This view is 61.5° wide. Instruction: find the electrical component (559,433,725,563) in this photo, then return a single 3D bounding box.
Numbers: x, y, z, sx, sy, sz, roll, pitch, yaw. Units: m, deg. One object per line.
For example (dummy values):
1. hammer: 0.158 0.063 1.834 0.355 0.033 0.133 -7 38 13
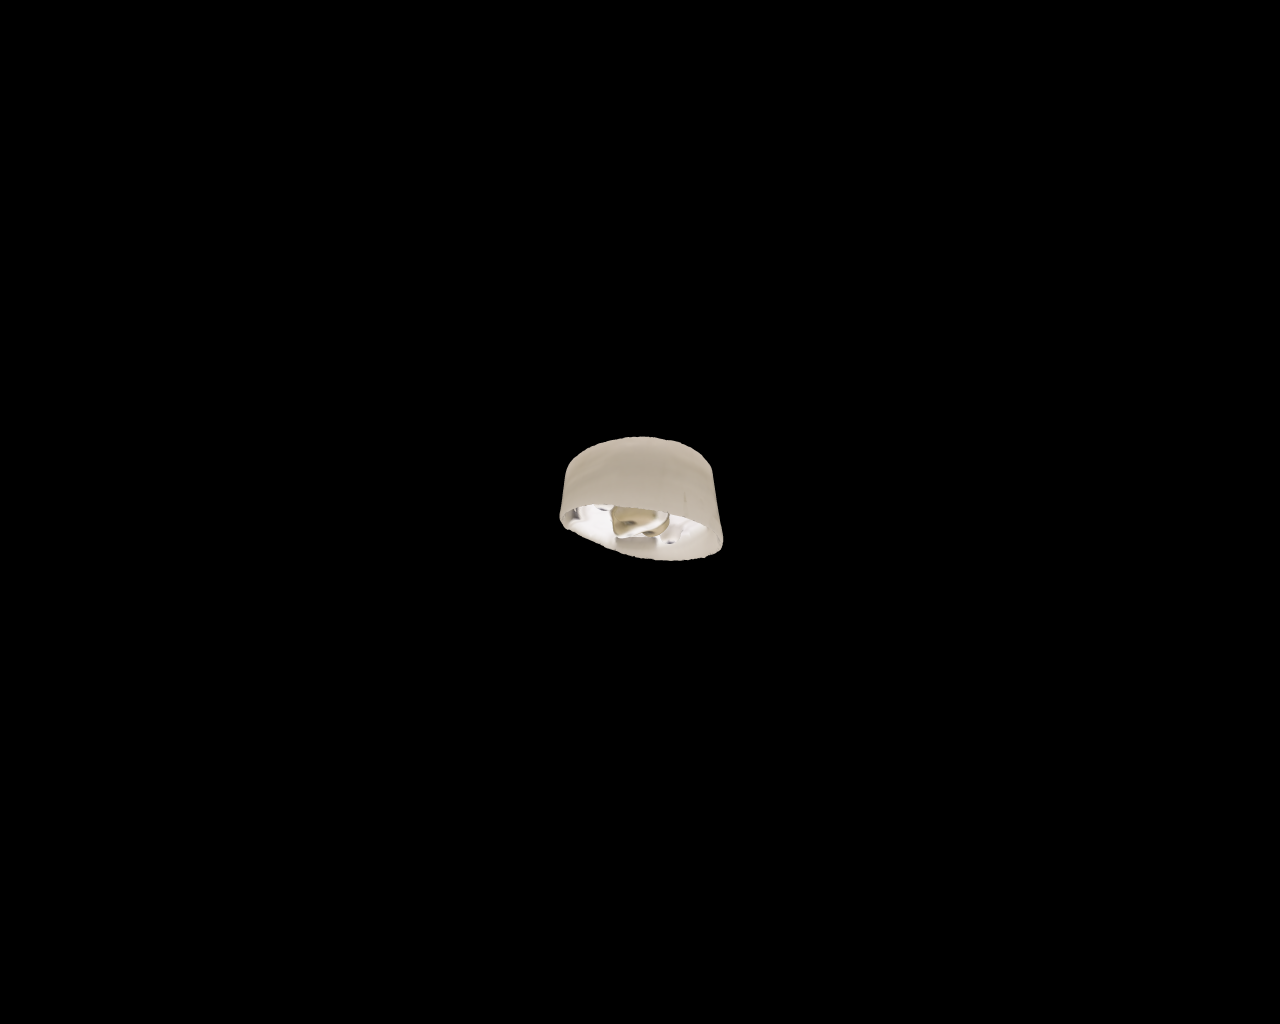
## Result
1. electrical component: 0.001 -0.003 0.650 0.099 0.064 0.099 0 -28 0
